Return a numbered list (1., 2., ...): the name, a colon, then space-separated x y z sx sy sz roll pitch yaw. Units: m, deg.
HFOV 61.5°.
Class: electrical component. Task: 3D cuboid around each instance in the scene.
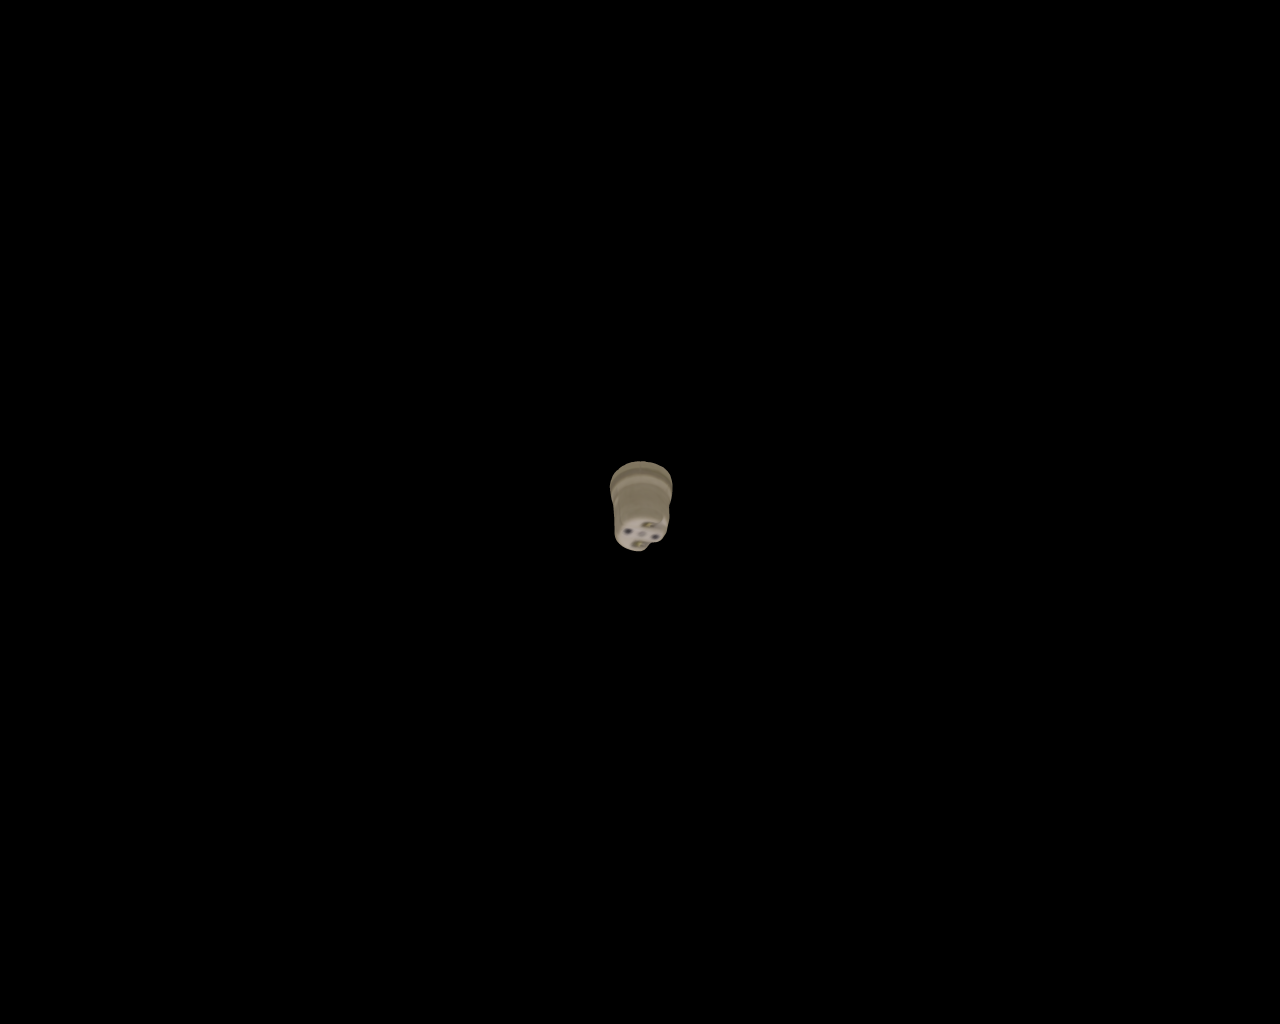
1. electrical component: 0.001 -0.003 0.650 0.040 0.046 0.040 0 -44 0
